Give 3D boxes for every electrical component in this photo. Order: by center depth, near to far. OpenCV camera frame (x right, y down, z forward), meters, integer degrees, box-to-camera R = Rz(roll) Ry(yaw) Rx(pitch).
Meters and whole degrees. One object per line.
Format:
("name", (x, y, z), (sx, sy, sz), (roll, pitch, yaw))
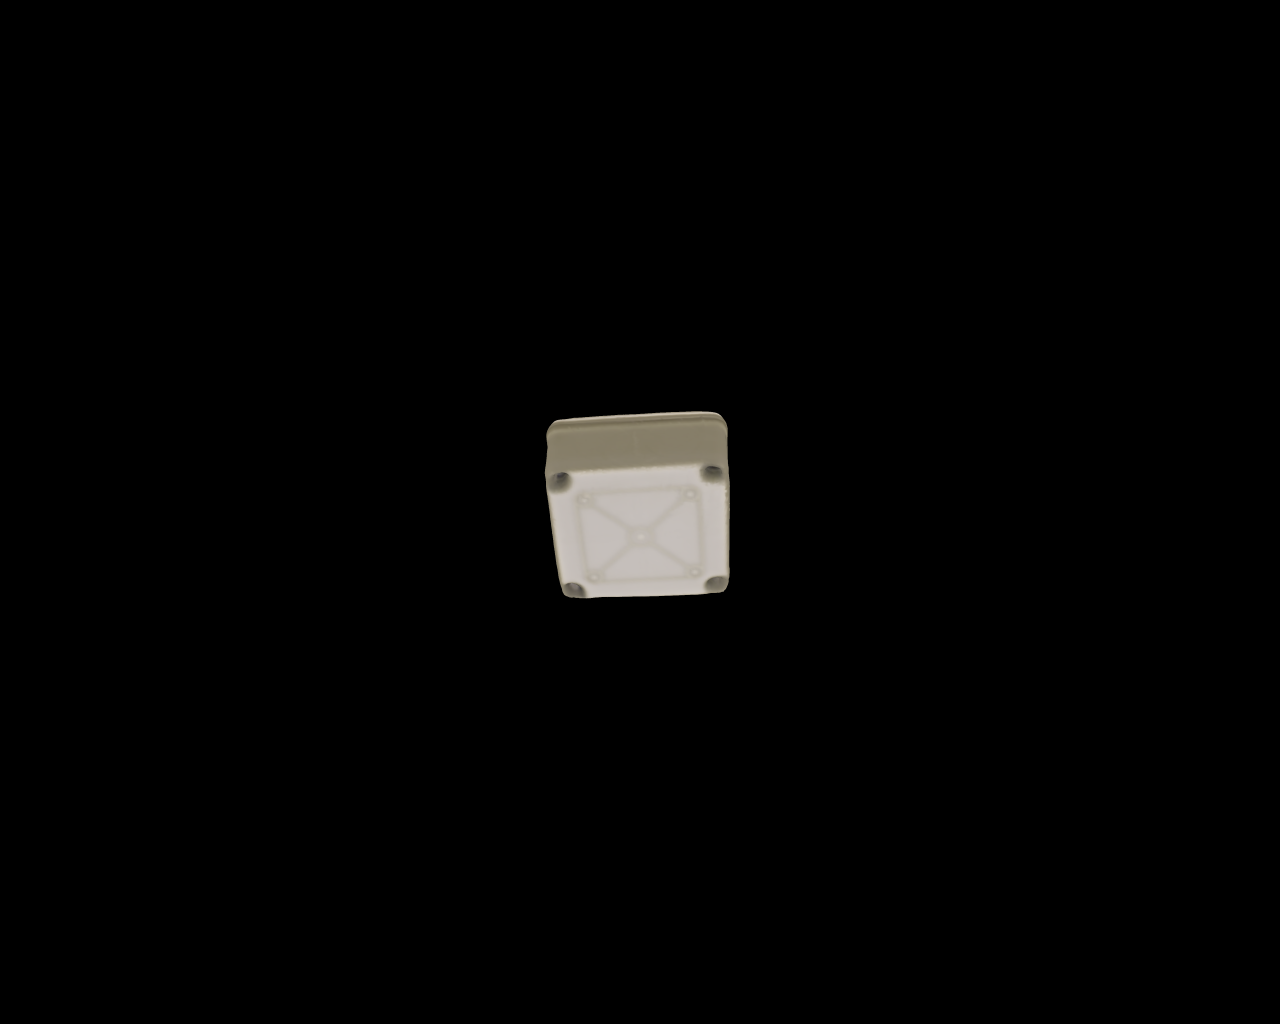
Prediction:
("electrical component", (0.001, -0.003, 0.650), (0.109, 0.108, 0.056), (-2, 40, 2))
